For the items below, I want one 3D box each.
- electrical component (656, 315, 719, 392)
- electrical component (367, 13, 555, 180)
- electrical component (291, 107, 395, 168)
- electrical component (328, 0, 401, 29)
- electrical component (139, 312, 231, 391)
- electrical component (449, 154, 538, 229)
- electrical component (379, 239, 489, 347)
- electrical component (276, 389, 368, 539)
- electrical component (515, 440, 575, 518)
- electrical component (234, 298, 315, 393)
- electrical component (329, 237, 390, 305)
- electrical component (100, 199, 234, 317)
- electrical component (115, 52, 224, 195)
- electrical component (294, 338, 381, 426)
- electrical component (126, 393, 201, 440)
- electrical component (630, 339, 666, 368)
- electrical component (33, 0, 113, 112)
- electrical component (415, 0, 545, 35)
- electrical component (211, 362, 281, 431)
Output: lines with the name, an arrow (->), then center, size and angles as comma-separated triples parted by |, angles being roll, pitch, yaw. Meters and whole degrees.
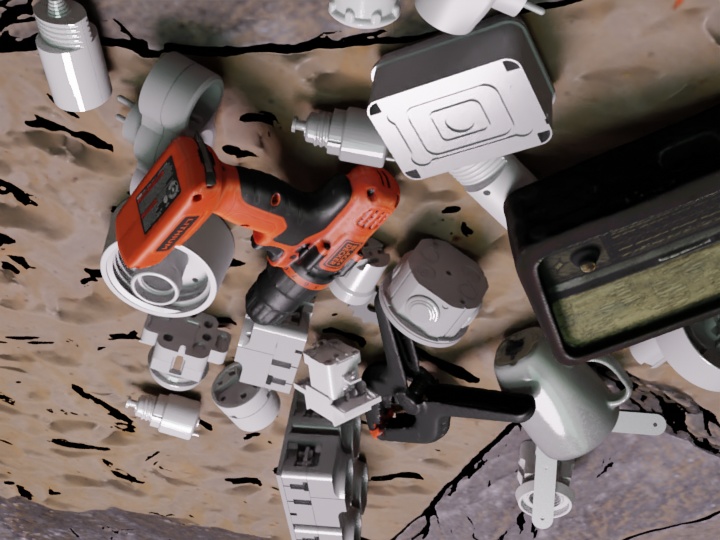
electrical component -> 0.284, 0.043, 0.842 | 0.099, 0.099, 0.064 | 18, 143, -8
electrical component -> 0.070, -0.119, 0.737 | 0.113, 0.057, 0.078 | -14, 132, 24
electrical component -> -0.011, -0.100, 0.786 | 0.078, 0.040, 0.040 | 11, 137, 0
electrical component -> 0.004, -0.189, 0.686 | 0.048, 0.048, 0.062 | 7, 131, 4
electrical component -> -0.164, 0.074, 0.989 | 0.078, 0.058, 0.057 | 17, 134, -7
electrical component -> 0.099, -0.069, 0.795 | 0.043, 0.043, 0.081 | -29, 125, 34
electrical component -> 0.060, 0.018, 0.870 | 0.080, 0.080, 0.051 | 23, 131, -13
electrical component -> -0.032, 0.214, 1.076 | 0.060, 0.105, 0.186 | 2, 137, 9
electrical component -> 0.183, 0.208, 1.064 | 0.058, 0.057, 0.078 | 5, 137, 6
electrical component -> -0.079, 0.062, 0.964 | 0.056, 0.050, 0.089 | 14, 137, -5
electrical component -> 0.000, 0.000, 0.891 | 0.040, 0.040, 0.046 | 22, 131, -12
electrical component -> -0.164, -0.006, 0.901 | 0.108, 0.060, 0.108 | 6, 137, 5
electrical component -> -0.152, -0.104, 0.801 | 0.074, 0.052, 0.138 | 30, 138, 10
electrical component -> -0.023, 0.100, 0.979 | 0.081, 0.042, 0.063 | 22, 125, 49
electrical component -> -0.196, 0.143, 1.081 | 0.078, 0.040, 0.040 | 17, 137, -7
electrical component -> 0.254, 0.057, 0.903 | 0.040, 0.040, 0.046 | 21, 143, -12
electrical component -> -0.205, -0.157, 0.760 | 0.043, 0.043, 0.081 | 4, 137, 7
electrical component -> 0.086, -0.184, 0.674 | 0.079, 0.043, 0.077 | 20, 136, -11
electrical component -> -0.108, 0.122, 1.032 | 0.055, 0.055, 0.047 | -9, 138, 20
